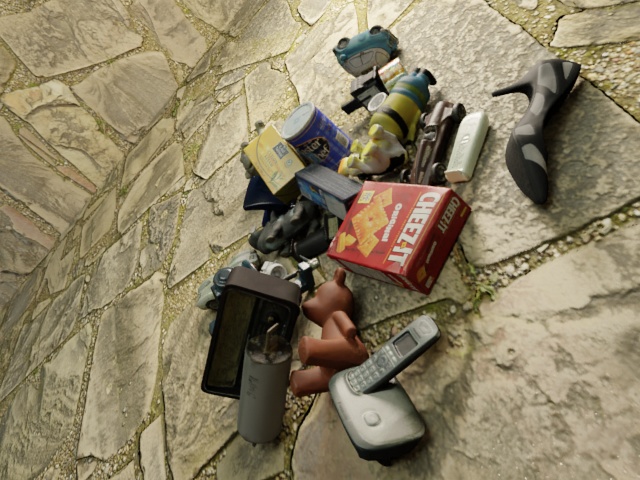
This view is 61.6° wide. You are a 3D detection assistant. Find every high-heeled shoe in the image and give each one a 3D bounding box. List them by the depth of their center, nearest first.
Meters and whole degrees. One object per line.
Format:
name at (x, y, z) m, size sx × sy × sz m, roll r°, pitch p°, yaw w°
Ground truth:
high-heeled shoe at (0.352, -0.168, 0.810) m, size 0.145 × 0.086 × 0.249 m, roll -11°, pitch 63°, yaw 8°

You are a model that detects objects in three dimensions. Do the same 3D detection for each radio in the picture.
radio at (-0.116, 0.168, 0.921) m, size 0.073 × 0.131 × 0.229 m, roll -83°, pitch 9°, yaw -64°

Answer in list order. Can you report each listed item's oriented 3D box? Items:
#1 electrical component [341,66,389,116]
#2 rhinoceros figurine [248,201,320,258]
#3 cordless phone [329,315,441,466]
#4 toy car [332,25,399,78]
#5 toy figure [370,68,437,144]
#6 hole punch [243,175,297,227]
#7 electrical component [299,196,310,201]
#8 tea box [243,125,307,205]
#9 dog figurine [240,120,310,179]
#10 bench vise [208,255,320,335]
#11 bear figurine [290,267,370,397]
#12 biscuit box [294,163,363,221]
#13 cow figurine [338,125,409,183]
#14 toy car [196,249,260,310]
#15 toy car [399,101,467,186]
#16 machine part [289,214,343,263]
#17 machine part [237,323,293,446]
electrical component at (0.105, -0.339, 1.250) m, size 0.119 × 0.074 × 0.048 m, roll -28°, pitch 42°, yaw 39°
rhinoceros figurine at (-0.085, -0.025, 1.195) m, size 0.190 × 0.073 × 0.112 m, roll -31°, pitch 40°, yaw 30°
cordless phone at (0.111, 0.200, 0.733) m, size 0.184 × 0.088 × 0.147 m, roll -44°, pitch 32°, yaw 7°
toy car at (0.116, -0.449, 1.327) m, size 0.162 × 0.109 × 0.103 m, roll -11°, pitch 73°, yaw 32°
toy figure at (0.166, -0.271, 1.094) m, size 0.180 × 0.089 × 0.082 m, roll -60°, pitch 24°, yaw -7°
hole punch at (-0.118, -0.106, 1.303) m, size 0.116 × 0.092 × 0.142 m, roll -24°, pitch 39°, yaw 32°
electrical component at (-0.017, -0.098, 1.224) m, size 0.063 × 0.021 × 0.094 m, roll 17°, pitch 73°, yaw 55°
tea box at (-0.094, -0.175, 1.246) m, size 0.098 × 0.068 × 0.170 m, roll -42°, pitch 56°, yaw 7°
dog figurine at (-0.114, -0.199, 1.378) m, size 0.191 × 0.121 × 0.172 m, roll 46°, pitch 123°, yaw 43°
bench vise at (-0.100, 0.116, 1.025) m, size 0.241 × 0.223 × 0.129 m, roll -29°, pitch 33°, yaw -18°
bear figurine at (0.008, 0.141, 0.874) m, size 0.196 × 0.132 × 0.120 m, roll -109°, pitch 27°, yaw -44°
biscuit box at (0.024, -0.100, 1.105) m, size 0.063 × 0.059 × 0.203 m, roll -30°, pitch 35°, yaw -18°
cow figurine at (0.105, -0.158, 1.079) m, size 0.167 × 0.098 × 0.068 m, roll -30°, pitch 40°, yaw 63°
toy car at (-0.216, 0.094, 1.264) m, size 0.202 × 0.056 × 0.074 m, roll -38°, pitch 36°, yaw 23°
toy car at (0.205, -0.173, 0.989) m, size 0.089 × 0.053 × 0.202 m, roll -1°, pitch 58°, yaw 47°
machine part at (-0.002, -0.003, 1.105) m, size 0.139 × 0.039 × 0.084 m, roll -32°, pitch 46°, yaw 25°
machine part at (-0.091, 0.241, 0.870) m, size 0.079 × 0.079 × 0.243 m, roll -122°, pitch 36°, yaw -56°
